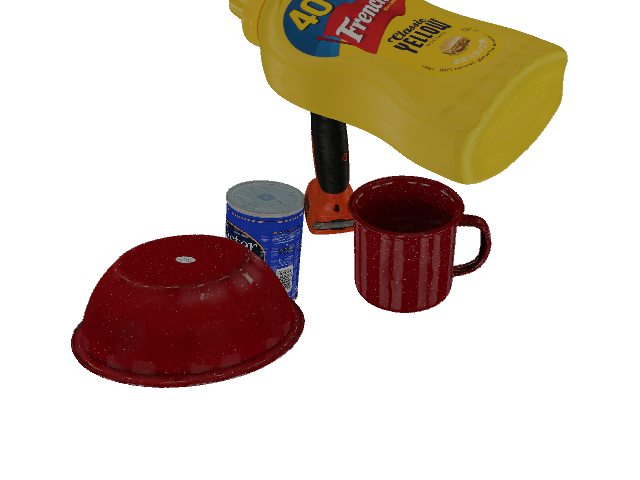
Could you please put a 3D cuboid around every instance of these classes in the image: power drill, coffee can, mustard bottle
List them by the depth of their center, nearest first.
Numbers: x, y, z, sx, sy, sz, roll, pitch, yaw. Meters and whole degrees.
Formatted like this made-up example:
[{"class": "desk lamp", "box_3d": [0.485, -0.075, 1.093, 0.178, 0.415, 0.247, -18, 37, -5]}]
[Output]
[{"class": "mustard bottle", "box_3d": [0.026, -0.099, 0.568, 0.192, 0.058, 0.096, 28, 52, 29]}, {"class": "power drill", "box_3d": [0.003, -0.113, 1.050, 0.057, 0.188, 0.184, -7, 24, -2]}, {"class": "coffee can", "box_3d": [-0.075, 0.005, 1.396, 0.103, 0.140, 0.103, 4, 26, -2]}]

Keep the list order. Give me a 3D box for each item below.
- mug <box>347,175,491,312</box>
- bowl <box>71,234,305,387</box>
[{"class": "mug", "box_3d": [0.081, 0.004, 0.871, 0.117, 0.081, 0.093, -2, 33, -1]}, {"class": "bowl", "box_3d": [-0.092, 0.038, 0.731, 0.162, 0.055, 0.162, -2, 22, 1]}]
